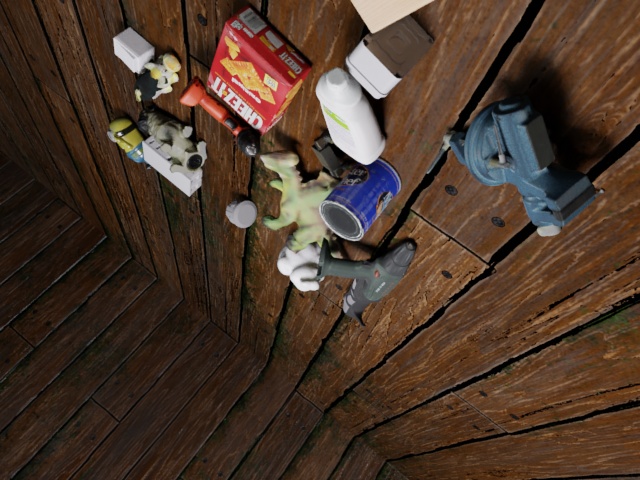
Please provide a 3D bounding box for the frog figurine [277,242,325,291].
[{"bbox_3d":[-0.047,0.066,1.371,0.137,0.162,0.121,2,111,4],"label":"frog figurine"}]

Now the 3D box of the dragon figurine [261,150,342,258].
[{"bbox_3d":[0.004,-0.061,1.202,0.406,0.125,0.240,42,146,-22],"label":"dragon figurine"}]
